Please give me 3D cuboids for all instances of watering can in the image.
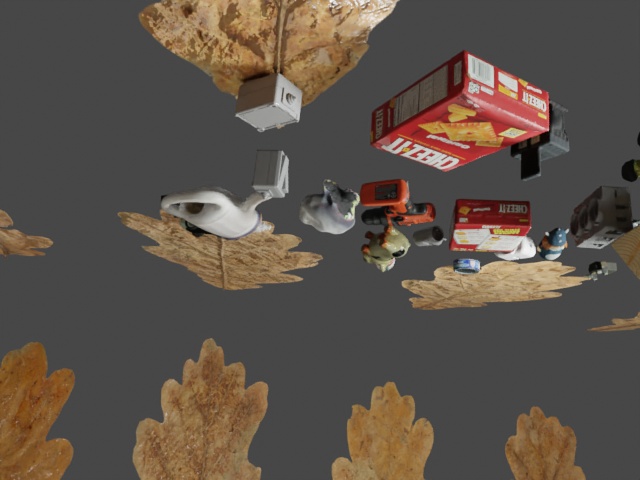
[{"bbox_3d":[-0.218,-0.072,1.255,0.347,0.105,0.222,-1,163,26],"label":"watering can"}]

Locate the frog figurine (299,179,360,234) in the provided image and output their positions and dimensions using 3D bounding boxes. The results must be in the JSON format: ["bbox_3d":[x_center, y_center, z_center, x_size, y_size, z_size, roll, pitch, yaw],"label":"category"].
[{"bbox_3d":[0.004,-0.060,1.200,0.138,0.124,0.157,-5,163,-44],"label":"frog figurine"}]

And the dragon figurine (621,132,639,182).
[{"bbox_3d":[0.633,-0.132,0.797,0.243,0.125,0.402,-13,151,2],"label":"dragon figurine"}]
